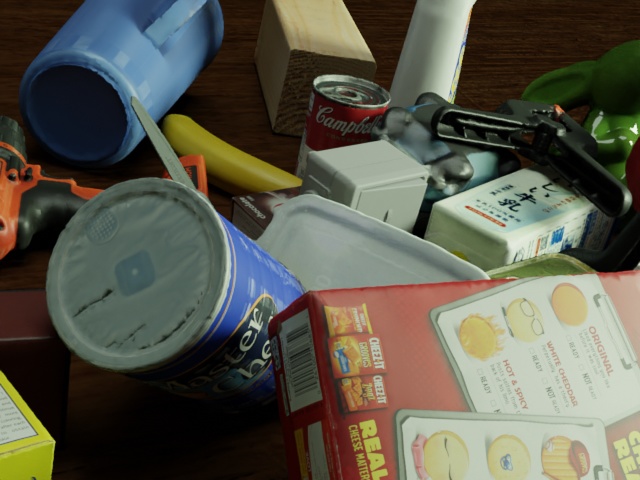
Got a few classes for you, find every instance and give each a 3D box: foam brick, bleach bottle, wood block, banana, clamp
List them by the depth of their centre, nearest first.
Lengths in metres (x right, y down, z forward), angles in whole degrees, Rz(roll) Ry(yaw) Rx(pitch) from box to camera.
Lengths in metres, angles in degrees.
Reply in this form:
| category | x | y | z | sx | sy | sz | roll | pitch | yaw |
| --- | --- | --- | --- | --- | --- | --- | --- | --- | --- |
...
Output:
| category | x | y | z | sx | sy | sz | roll | pitch | yaw |
| --- | --- | --- | --- | --- | --- | --- | --- | --- | --- |
| foam brick | -0.169 | 0.072 | 0.592 | 0.051 | 0.078 | 0.053 | -2 | 30 | -22 |
| clamp | 0.207 | 0.048 | 0.755 | 0.039 | 0.172 | 0.120 | 2 | 68 | -31 |
| clamp | 0.194 | -0.078 | 0.894 | 0.165 | 0.036 | 0.209 | 30 | 23 | 15 |
| banana | -0.083 | -0.072 | 0.938 | 0.069 | 0.037 | 0.198 | -17 | 40 | -41 |
| bleach bottle | 0.106 | -0.180 | 0.985 | 0.068 | 0.251 | 0.102 | 17 | 28 | 8 |
| wood block | -0.010 | -0.189 | 1.128 | 0.090 | 0.091 | 0.206 | 7 | 28 | -13 |

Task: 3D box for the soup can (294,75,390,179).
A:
| category | x | y | z | sx | sy | sz | roll | pitch | yaw |
| --- | --- | --- | --- | --- | --- | --- | --- | --- | --- |
| soup can | 0.017 | -0.085 | 0.932 | 0.068 | 0.102 | 0.068 | 10 | 28 | -6 |

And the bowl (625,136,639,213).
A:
| category | x | y | z | sx | sy | sz | roll | pitch | yaw |
| --- | --- | --- | --- | --- | --- | --- | --- | --- | --- |
| bowl | 0.307 | -0.036 | 0.921 | 0.055 | 0.162 | 0.162 | -21 | 14 | 28 |

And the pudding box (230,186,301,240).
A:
| category | x | y | z | sx | sy | sz | roll | pitch | yaw |
| --- | --- | --- | --- | --- | --- | --- | --- | --- | --- |
| pudding box | -0.005 | 0.001 | 0.832 | 0.089 | 0.039 | 0.114 | -11 | 36 | -38 |

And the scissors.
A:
| category | x | y | z | sx | sy | sz | roll | pitch | yaw |
| --- | --- | --- | --- | --- | --- | --- | --- | --- | --- |
| scissors | -0.094 | -0.009 | 0.744 | 0.202 | 0.016 | 0.096 | 47 | 50 | 2 |

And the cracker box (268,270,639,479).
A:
| category | x | y | z | sx | sy | sz | roll | pitch | yaw |
| --- | --- | --- | --- | --- | --- | --- | --- | --- | --- |
| cracker box | 0.089 | 0.107 | 0.557 | 0.213 | 0.072 | 0.164 | -2 | 72 | -27 |

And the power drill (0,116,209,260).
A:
| category | x | y | z | sx | sy | sz | roll | pitch | yaw |
| --- | --- | --- | --- | --- | --- | --- | --- | --- | --- |
| power drill | -0.182 | -0.038 | 0.815 | 0.187 | 0.057 | 0.184 | 3 | 32 | -12 |

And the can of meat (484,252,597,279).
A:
| category | x | y | z | sx | sy | sz | roll | pitch | yaw |
| --- | --- | --- | --- | --- | --- | --- | --- | --- | --- |
| can of meat | 0.142 | 0.064 | 0.727 | 0.101 | 0.084 | 0.058 | -13 | 37 | -40 |

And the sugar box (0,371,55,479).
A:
| category | x | y | z | sx | sy | sz | roll | pitch | yaw |
| --- | --- | --- | --- | --- | --- | --- | --- | --- | --- |
| sugar box | -0.192 | 0.088 | 0.534 | 0.048 | 0.093 | 0.176 | -9 | 35 | -37 |

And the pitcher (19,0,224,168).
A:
| category | x | y | z | sx | sy | sz | roll | pitch | yaw |
| --- | --- | --- | --- | --- | --- | --- | --- | --- | --- |
| pitcher | -0.172 | -0.170 | 0.970 | 0.145 | 0.149 | 0.242 | 9 | 32 | 5 |

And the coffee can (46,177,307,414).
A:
| category | x | y | z | sx | sy | sz | roll | pitch | yaw |
| --- | --- | --- | --- | --- | --- | --- | --- | --- | --- |
| coffee can | -0.073 | 0.037 | 0.601 | 0.103 | 0.103 | 0.140 | 27 | -7 | 25 |
